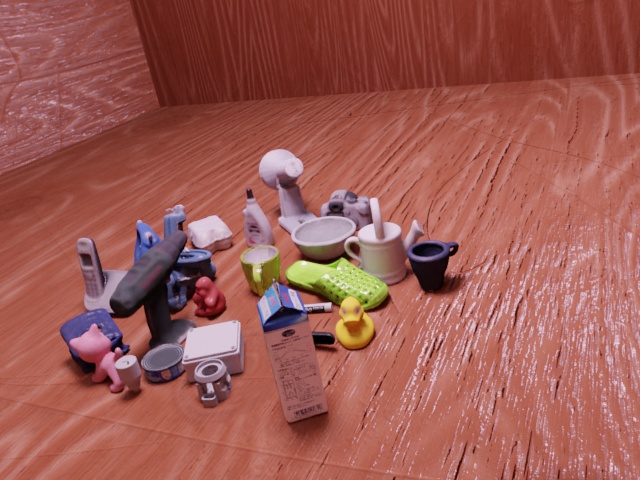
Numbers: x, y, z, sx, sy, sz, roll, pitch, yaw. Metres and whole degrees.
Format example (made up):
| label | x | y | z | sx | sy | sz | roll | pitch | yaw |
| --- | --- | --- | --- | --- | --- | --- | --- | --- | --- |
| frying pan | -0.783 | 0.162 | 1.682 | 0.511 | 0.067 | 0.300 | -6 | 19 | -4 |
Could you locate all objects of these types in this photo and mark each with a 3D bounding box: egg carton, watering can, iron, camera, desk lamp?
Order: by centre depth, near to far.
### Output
| label | x | y | z | sx | sy | sz | roll | pitch | yaw |
| --- | --- | --- | --- | --- | --- | --- | --- | --- | --- |
| watering can | 0.144 | -0.005 | 1.293 | 0.173 | 0.194 | 0.100 | -16 | 26 | -12 |
| iron | -0.463 | 0.013 | 1.548 | 0.119 | 0.142 | 0.257 | -21 | 27 | -22 |
| camera | 0.082 | -0.097 | 1.617 | 0.143 | 0.101 | 0.137 | -2 | 27 | 18 |
| egg carton | -0.316 | -0.015 | 1.636 | 0.107 | 0.069 | 0.149 | -21 | 27 | -21 |
| desk lamp | -0.085 | -0.149 | 1.658 | 0.118 | 0.214 | 0.202 | -20 | 27 | -19 |

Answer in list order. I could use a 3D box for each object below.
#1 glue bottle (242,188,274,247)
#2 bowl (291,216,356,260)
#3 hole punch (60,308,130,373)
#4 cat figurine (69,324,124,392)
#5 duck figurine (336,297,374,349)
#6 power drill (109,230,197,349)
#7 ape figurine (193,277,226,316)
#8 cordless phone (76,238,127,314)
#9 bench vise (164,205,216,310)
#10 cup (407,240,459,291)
| label | x | y | z | sx | sy | sz | roll | pitch | yaw |
| --- | --- | --- | --- | --- | --- | --- | --- | --- | --- |
| glue bottle | -0.177 | -0.060 | 1.554 | 0.078 | 0.173 | 0.037 | 2 | 28 | 24 |
| bowl | 0.013 | 0.005 | 1.461 | 0.167 | 0.075 | 0.167 | -8 | 25 | 4 |
| hole punch | -0.474 | 0.207 | 1.206 | 0.109 | 0.091 | 0.100 | -27 | 30 | -32 |
| cat figurine | -0.426 | 0.223 | 1.123 | 0.127 | 0.118 | 0.067 | 8 | 31 | 33 |
| duck figurine | 0.065 | 0.151 | 1.124 | 0.077 | 0.086 | 0.104 | -7 | 26 | 8 |
| power drill | -0.333 | 0.116 | 1.204 | 0.075 | 0.209 | 0.230 | 3 | 28 | 26 |
| ape figurine | -0.255 | 0.125 | 1.293 | 0.076 | 0.092 | 0.077 | -18 | 26 | -16 |
| cordless phone | -0.510 | 0.083 | 1.368 | 0.147 | 0.185 | 0.094 | -1 | 27 | 20 |
| bench vise | -0.334 | 0.042 | 1.347 | 0.121 | 0.220 | 0.207 | -3 | 26 | 16 |
| cup | 0.250 | 0.056 | 1.242 | 0.118 | 0.095 | 0.091 | -17 | 26 | -14 |
